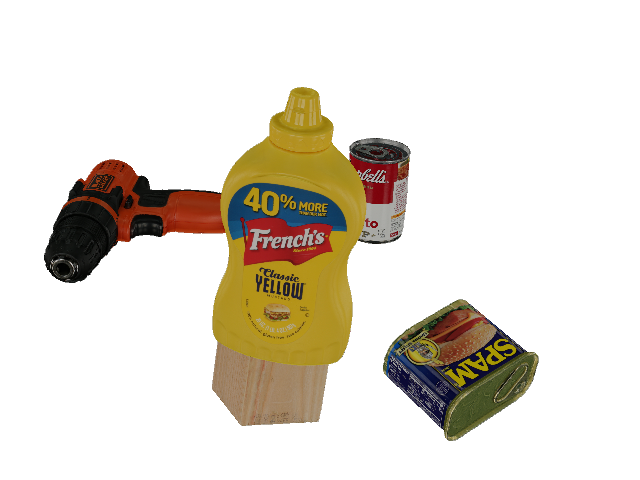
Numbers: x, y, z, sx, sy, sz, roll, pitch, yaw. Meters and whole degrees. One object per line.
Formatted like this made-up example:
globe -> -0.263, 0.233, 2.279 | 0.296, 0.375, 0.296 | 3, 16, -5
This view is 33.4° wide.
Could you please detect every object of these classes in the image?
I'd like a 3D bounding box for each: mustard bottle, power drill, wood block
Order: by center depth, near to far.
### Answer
mustard bottle -> -0.019, -0.010, 0.714 | 0.096, 0.192, 0.058 | 11, 29, 8
power drill -> -0.126, -0.011, 0.902 | 0.187, 0.057, 0.184 | 8, 28, 0
wood block -> -0.042, 0.071, 1.066 | 0.090, 0.206, 0.091 | 1, 17, -26

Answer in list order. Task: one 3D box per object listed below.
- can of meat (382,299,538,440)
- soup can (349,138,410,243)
can of meat -> 0.115, 0.105, 0.891 | 0.101, 0.057, 0.084 | -26, 50, -29
soup can -> 0.063, -0.056, 1.201 | 0.068, 0.102, 0.068 | 2, 27, -1
